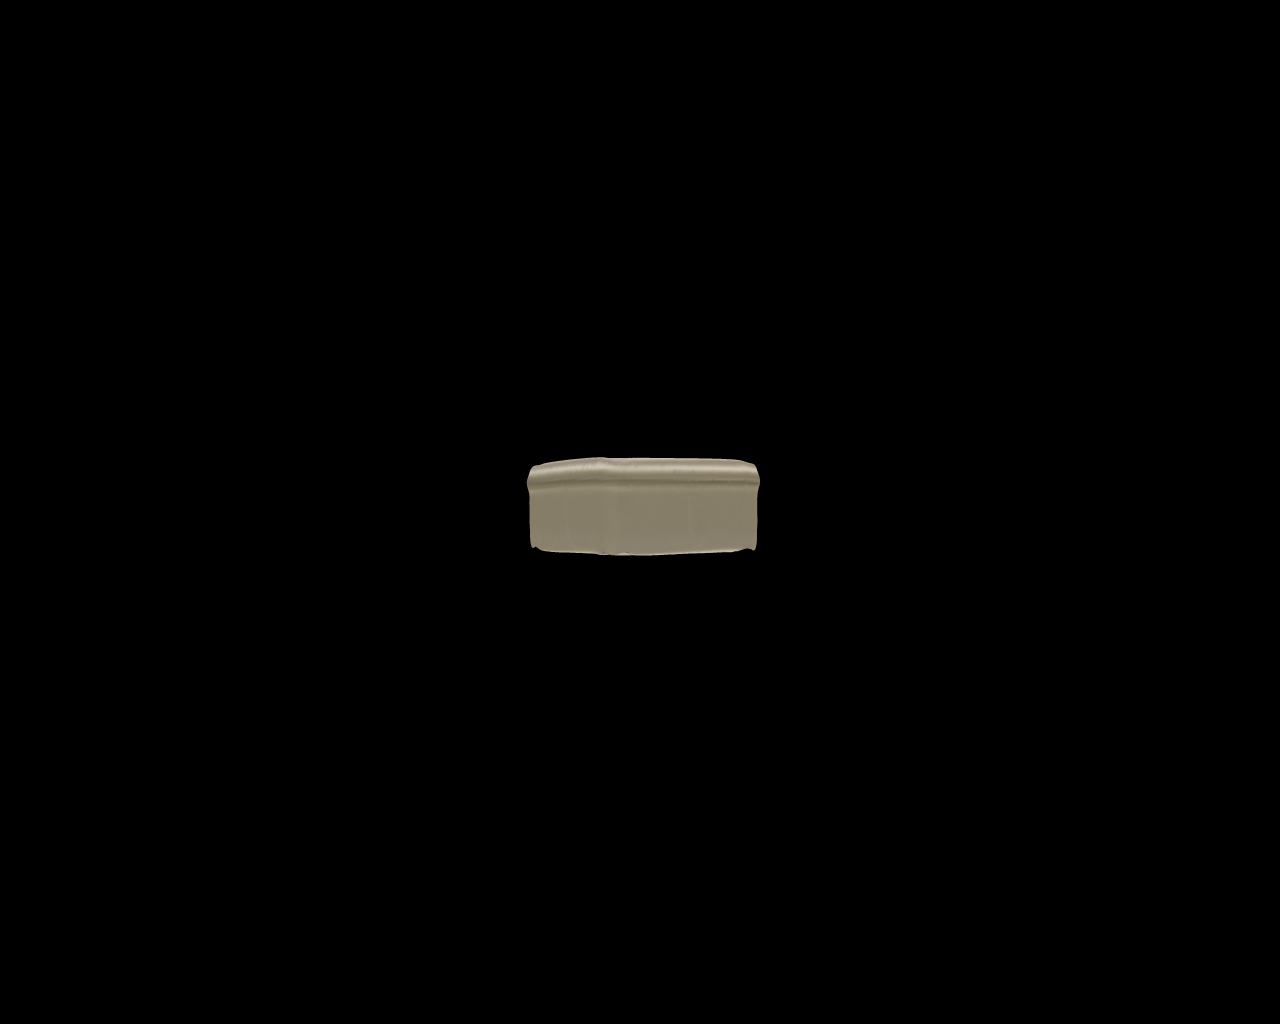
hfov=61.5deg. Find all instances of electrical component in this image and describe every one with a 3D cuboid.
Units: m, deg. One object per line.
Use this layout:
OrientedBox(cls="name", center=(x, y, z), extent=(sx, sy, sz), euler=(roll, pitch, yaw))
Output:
OrientedBox(cls="electrical component", center=(0.001, -0.003, 0.650), extent=(0.109, 0.056, 0.108), euler=(0, 0, -32))
